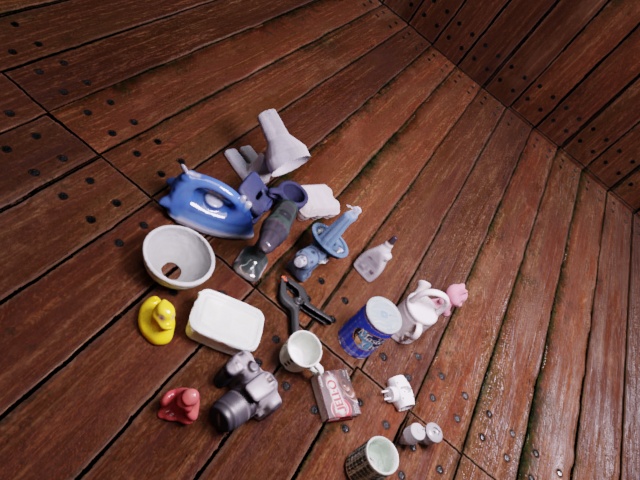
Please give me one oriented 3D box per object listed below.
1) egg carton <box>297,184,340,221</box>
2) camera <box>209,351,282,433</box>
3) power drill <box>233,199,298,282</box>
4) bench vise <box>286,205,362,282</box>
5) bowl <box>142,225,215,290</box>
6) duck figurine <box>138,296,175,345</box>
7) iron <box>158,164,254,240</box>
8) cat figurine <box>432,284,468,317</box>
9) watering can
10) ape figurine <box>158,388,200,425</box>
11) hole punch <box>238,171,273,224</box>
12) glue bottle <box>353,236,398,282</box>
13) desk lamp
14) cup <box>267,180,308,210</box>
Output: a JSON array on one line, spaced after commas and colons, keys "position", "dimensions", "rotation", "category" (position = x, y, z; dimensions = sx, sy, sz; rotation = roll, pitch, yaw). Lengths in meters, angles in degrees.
[{"position": [-0.016, -0.109, 1.672], "dimensions": [0.151, 0.069, 0.107], "rotation": [-9, 60, -40], "category": "egg carton"}, {"position": [-0.163, 0.315, 1.171], "dimensions": [0.143, 0.100, 0.137], "rotation": [50, 42, 11], "category": "camera"}, {"position": [-0.130, 0.006, 1.383], "dimensions": [0.076, 0.208, 0.230], "rotation": [33, 42, -7], "category": "power drill"}, {"position": [0.023, 0.012, 1.481], "dimensions": [0.121, 0.219, 0.207], "rotation": [35, 42, -5], "category": "bench vise"}, {"position": [-0.328, 0.052, 1.300], "dimensions": [0.168, 0.074, 0.167], "rotation": [20, 45, -21], "category": "bowl"}, {"position": [-0.333, 0.157, 1.197], "dimensions": [0.078, 0.086, 0.104], "rotation": [-4, 57, -38], "category": "duck figurine"}, {"position": [-0.258, -0.096, 1.429], "dimensions": [0.259, 0.141, 0.118], "rotation": [22, 44, -19], "category": "iron"}, {"position": [0.378, 0.172, 1.676], "dimensions": [0.128, 0.117, 0.067], "rotation": [-10, 60, -41], "category": "cat figurine"}, {"position": [0.263, 0.183, 1.525], "dimensions": [0.101, 0.193, 0.172], "rotation": [11, 49, -28], "category": "watering can"}, {"position": [-0.262, 0.314, 1.106], "dimensions": [0.077, 0.092, 0.076], "rotation": [49, 42, 10], "category": "ape figurine"}, {"position": [-0.177, -0.116, 1.545], "dimensions": [0.101, 0.091, 0.109], "rotation": [35, 42, -6], "category": "hole punch"}, {"position": [0.164, 0.043, 1.591], "dimensions": [0.078, 0.173, 0.037], "rotation": [48, 42, 10], "category": "glue bottle"}, {"position": [-0.144, -0.243, 1.586], "dimensions": [0.118, 0.213, 0.203], "rotation": [-23, 70, -45], "category": "desk lamp"}, {"position": [-0.103, -0.105, 1.586], "dimensions": [0.118, 0.094, 0.091], "rotation": [7, 50, -31], "category": "cup"}]
